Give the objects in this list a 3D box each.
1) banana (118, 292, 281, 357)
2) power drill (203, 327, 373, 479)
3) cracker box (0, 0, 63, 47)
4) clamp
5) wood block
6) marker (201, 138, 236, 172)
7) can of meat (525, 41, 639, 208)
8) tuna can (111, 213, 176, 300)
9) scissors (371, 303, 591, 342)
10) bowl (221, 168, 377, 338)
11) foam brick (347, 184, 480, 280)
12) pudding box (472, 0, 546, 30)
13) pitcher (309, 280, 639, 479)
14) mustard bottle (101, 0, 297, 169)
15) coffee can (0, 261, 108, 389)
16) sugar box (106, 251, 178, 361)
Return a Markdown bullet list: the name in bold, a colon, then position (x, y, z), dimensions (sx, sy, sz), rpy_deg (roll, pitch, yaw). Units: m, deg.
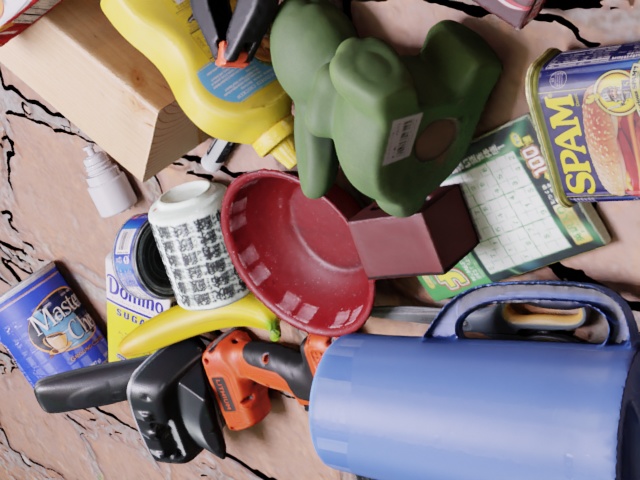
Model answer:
- **banana**: position (-0.109, 0.077, 1.035), dimensions (0.198, 0.069, 0.037), rpy_deg (-11, 110, 33)
- **power drill**: position (-0.017, 0.157, 1.032), dimensions (0.188, 0.057, 0.184), rpy_deg (1, 116, 40)
- **cracker box**: position (-0.247, -0.260, 0.828), dimensions (0.214, 0.072, 0.164), rpy_deg (-35, 95, 11)
- **clamp**: position (-0.054, -0.212, 0.762), dimensions (0.120, 0.039, 0.171), rpy_deg (-3, 95, 47)
- **wood block**: position (-0.191, -0.160, 0.924), dimensions (0.206, 0.090, 0.091), rpy_deg (39, 140, 13)
- **marker**: position (-0.073, -0.098, 0.916), dimensions (0.020, 0.020, 0.121), rpy_deg (47, 141, 5)
- **can of meat**: position (0.186, -0.072, 0.662), dimensions (0.084, 0.057, 0.102), rpy_deg (0, 120, 40)
- **tuna can**: position (-0.157, 0.016, 1.031), dimensions (0.034, 0.086, 0.086), rpy_deg (-2, 118, 42)
- **scissors**: position (0.131, 0.078, 0.850), dimensions (0.202, 0.016, 0.096), rpy_deg (-15, 112, 44)
- **bowl**: position (-0.006, 0.001, 0.900), dimensions (0.162, 0.055, 0.162), rpy_deg (25, 134, 28)
- **foam brick**: position (0.070, -0.006, 0.802), dimensions (0.078, 0.052, 0.051), rpy_deg (-7, 112, 45)
- **pudding box**: position (0.102, -0.198, 0.657), dimensions (0.113, 0.039, 0.090), rpy_deg (38, 139, 15)
- **pitcher**: position (0.119, 0.121, 0.784), dimensions (0.243, 0.149, 0.145), rpy_deg (3, 138, 29)
- **mustard bottle**: position (-0.076, -0.135, 0.829), dimensions (0.191, 0.096, 0.058), rpy_deg (51, 142, -1)
- **coffee can**: position (-0.314, 0.110, 1.239), dimensions (0.103, 0.102, 0.140), rpy_deg (-24, 102, 50)
- **sugar box**: position (-0.184, 0.092, 1.148), dimensions (0.093, 0.048, 0.176), rpy_deg (29, 137, 24)
